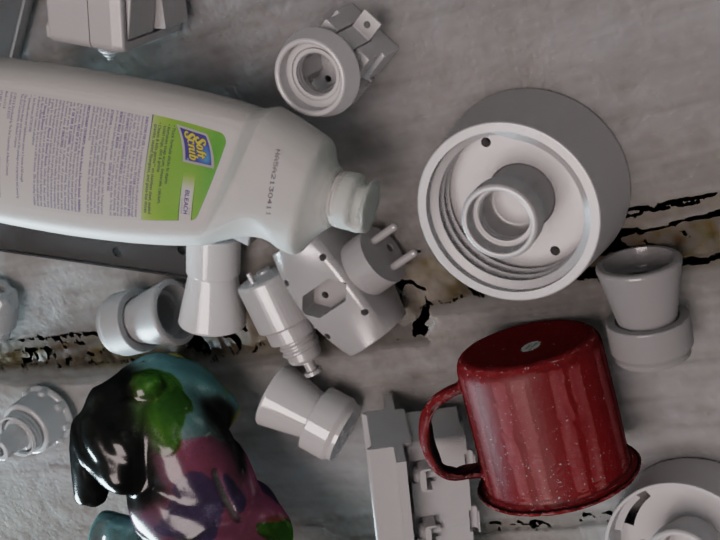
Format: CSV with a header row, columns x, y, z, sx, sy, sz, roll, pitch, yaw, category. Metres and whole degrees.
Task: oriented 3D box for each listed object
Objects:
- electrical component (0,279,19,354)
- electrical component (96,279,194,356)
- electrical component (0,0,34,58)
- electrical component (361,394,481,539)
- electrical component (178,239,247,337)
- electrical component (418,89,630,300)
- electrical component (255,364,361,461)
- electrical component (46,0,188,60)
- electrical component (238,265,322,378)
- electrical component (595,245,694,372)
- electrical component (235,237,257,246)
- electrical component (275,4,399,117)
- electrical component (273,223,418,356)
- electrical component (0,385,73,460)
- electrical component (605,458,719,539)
x,y,z,sx,sy,sz,roll,pitch,yaw,category
-0.272,0.039,0.799,0.035,0.035,0.061,24,125,15,electrical component
-0.144,0.033,0.725,0.055,0.045,0.045,-13,107,32,electrical component
-0.263,-0.186,0.674,0.109,0.056,0.108,33,124,9,electrical component
0.040,0.148,0.671,0.063,0.078,0.121,-7,113,-2,electrical component
-0.094,0.005,0.689,0.044,0.044,0.065,13,113,21,electrical component
0.082,-0.036,0.568,0.108,0.060,0.108,11,118,22,electrical component
-0.033,0.093,0.697,0.055,0.045,0.045,27,123,12,electrical component
-0.138,-0.166,0.616,0.061,0.062,0.096,14,119,21,electrical component
-0.046,0.031,0.677,0.040,0.040,0.078,-17,105,32,electrical component
0.151,0.020,0.569,0.045,0.045,0.055,-3,112,28,electrical component
-0.072,-0.054,0.647,0.066,0.048,0.055,27,130,14,electrical component
-0.015,-0.111,0.584,0.048,0.055,0.066,44,125,2,electrical component
0.000,0.000,0.637,0.079,0.043,0.077,-34,95,35,electrical component
-0.251,0.120,0.810,0.048,0.062,0.048,11,118,22,electrical component
0.193,0.158,0.617,0.099,0.064,0.099,7,103,30,electrical component
